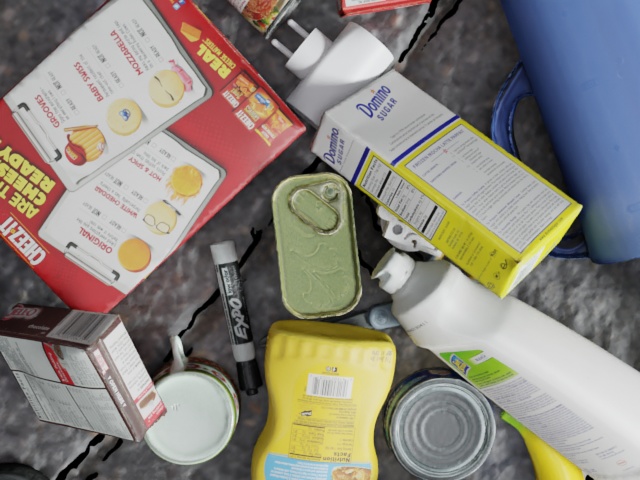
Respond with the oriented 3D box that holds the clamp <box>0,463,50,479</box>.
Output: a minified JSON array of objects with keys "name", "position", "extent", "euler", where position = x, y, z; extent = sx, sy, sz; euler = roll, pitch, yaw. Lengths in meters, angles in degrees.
[{"name":"clamp","position":[-0.205,0.217,0.815],"extent":[0.171,0.039,0.120],"euler":[40,90,-6]}]

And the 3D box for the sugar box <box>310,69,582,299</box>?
[{"name":"sugar box","position":[0.089,-0.044,0.762],"extent":[0.176,0.093,0.048],"euler":[38,135,18]}]

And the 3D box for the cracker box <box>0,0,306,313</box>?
[{"name":"cracker box","position":[-0.142,-0.069,0.781],"extent":[0.214,0.072,0.164],"euler":[-43,95,1]}]

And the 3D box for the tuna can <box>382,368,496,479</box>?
[{"name":"tuna can","position":[0.093,0.145,0.832],"extent":[0.086,0.034,0.086],"euler":[0,94,-4]}]

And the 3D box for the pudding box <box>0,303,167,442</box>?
[{"name":"pudding box","position":[-0.174,0.094,0.765],"extent":[0.039,0.114,0.090],"euler":[-47,128,-38]}]

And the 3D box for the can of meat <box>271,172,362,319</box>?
[{"name":"can of meat","position":[-0.005,0.001,0.789],"extent":[0.057,0.084,0.102],"euler":[-7,95,-4]}]

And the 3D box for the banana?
[{"name":"banana","position":[0.175,0.230,0.846],"extent":[0.070,0.037,0.198],"euler":[3,92,18]}]

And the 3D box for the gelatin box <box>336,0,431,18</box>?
[{"name":"gelatin box","position":[0.044,-0.218,0.802],"extent":[0.073,0.030,0.089],"euler":[-10,94,-4]}]

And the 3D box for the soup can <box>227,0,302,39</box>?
[{"name":"soup can","position":[-0.055,-0.206,0.777],"extent":[0.102,0.068,0.068],"euler":[41,91,-5]}]

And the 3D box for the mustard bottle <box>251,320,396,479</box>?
[{"name":"mustard bottle","position":[-0.002,0.160,0.809],"extent":[0.096,0.058,0.192],"euler":[6,100,-6]}]

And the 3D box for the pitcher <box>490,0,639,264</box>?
[{"name":"pitcher","position":[0.208,-0.109,0.780],"extent":[0.149,0.145,0.243],"euler":[-24,92,-21]}]

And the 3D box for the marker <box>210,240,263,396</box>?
[{"name":"marker","position":[-0.063,0.061,0.822],"extent":[0.020,0.020,0.121],"euler":[-11,95,-3]}]

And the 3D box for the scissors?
[{"name":"scissors","position":[0.055,0.040,0.831],"extent":[0.201,0.016,0.096],"euler":[3,94,-4]}]

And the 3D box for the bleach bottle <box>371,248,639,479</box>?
[{"name":"bleach bottle","position":[0.149,0.086,0.783],"extent":[0.250,0.103,0.068],"euler":[36,59,-7]}]
